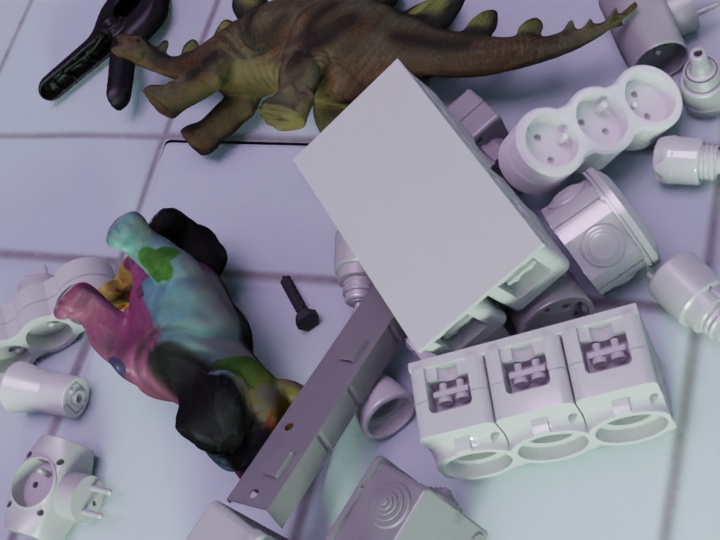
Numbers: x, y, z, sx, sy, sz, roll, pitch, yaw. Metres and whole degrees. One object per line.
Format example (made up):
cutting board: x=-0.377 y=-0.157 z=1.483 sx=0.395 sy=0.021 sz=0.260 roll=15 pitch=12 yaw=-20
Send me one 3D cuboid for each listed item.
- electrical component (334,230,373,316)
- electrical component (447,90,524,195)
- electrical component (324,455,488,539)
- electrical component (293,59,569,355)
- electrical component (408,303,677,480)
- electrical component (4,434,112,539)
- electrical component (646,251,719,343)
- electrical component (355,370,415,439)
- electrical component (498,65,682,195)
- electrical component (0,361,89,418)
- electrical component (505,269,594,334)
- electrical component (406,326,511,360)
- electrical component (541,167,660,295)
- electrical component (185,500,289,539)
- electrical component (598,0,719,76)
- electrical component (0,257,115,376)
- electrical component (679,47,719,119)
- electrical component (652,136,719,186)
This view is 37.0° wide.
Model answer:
electrical component: x=0.000 y=0.000 z=0.826 sx=0.040 sy=0.040 sz=0.078 roll=-10 pitch=60 yaw=20
electrical component: x=0.097 y=-0.084 z=0.811 sx=0.047 sy=0.065 sz=0.076 roll=-41 pitch=55 yaw=0
electrical component: x=0.026 y=0.180 z=0.683 sx=0.048 sy=0.100 sz=0.099 roll=22 pitch=74 yaw=46
electrical component: x=0.047 y=-0.040 z=0.745 sx=0.105 sy=0.060 sz=0.186 roll=-42 pitch=57 yaw=15
electrical component: x=0.119 y=0.086 z=0.695 sx=0.150 sy=0.089 sz=0.061 roll=-17 pitch=58 yaw=16
electrical component: x=-0.228 y=0.174 z=0.837 sx=0.079 sy=0.044 sz=0.077 roll=7 pitch=67 yaw=27
electrical component: x=0.226 y=0.022 z=0.709 sx=0.040 sy=0.040 sz=0.078 roll=-39 pitch=55 yaw=1
electrical component: x=0.006 y=0.085 z=0.779 sx=0.044 sy=0.044 sz=0.065 roll=-40 pitch=50 yaw=1
electrical component: x=0.162 y=-0.095 z=0.785 sx=0.138 sy=0.073 sz=0.052 roll=-25 pitch=80 yaw=-18
electrical component: x=-0.260 y=0.102 z=0.894 sx=0.065 sy=0.044 sz=0.044 roll=6 pitch=67 yaw=23
electrical component: x=0.127 y=0.020 z=0.748 sx=0.055 sy=0.055 sz=0.047 roll=-30 pitch=52 yaw=8
electrical component: x=0.071 y=0.052 z=0.765 sx=0.064 sy=0.042 sz=0.081 roll=-40 pitch=54 yaw=5
electrical component: x=0.166 y=-0.026 z=0.740 sx=0.051 sy=0.080 sz=0.080 roll=-36 pitch=55 yaw=10
electrical component: x=-0.083 y=0.221 z=0.705 sx=0.056 sy=0.108 sz=0.108 roll=27 pitch=78 yaw=36
electrical component: x=0.232 y=-0.193 z=0.819 sx=0.079 sy=0.043 sz=0.077 roll=-23 pitch=57 yaw=12
electrical component: x=-0.276 y=0.028 z=0.933 sx=0.138 sy=0.052 sz=0.073 roll=-29 pitch=55 yaw=7
electrical component: x=0.246 y=-0.137 z=0.772 sx=0.035 sy=0.061 sz=0.035 roll=-11 pitch=60 yaw=20
electrical component: x=0.240 y=-0.076 z=0.759 sx=0.061 sy=0.035 sz=0.035 roll=7 pitch=67 yaw=25
